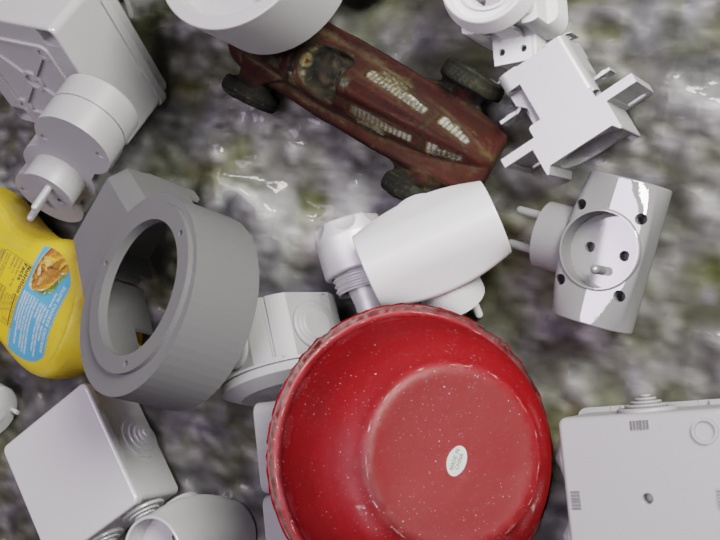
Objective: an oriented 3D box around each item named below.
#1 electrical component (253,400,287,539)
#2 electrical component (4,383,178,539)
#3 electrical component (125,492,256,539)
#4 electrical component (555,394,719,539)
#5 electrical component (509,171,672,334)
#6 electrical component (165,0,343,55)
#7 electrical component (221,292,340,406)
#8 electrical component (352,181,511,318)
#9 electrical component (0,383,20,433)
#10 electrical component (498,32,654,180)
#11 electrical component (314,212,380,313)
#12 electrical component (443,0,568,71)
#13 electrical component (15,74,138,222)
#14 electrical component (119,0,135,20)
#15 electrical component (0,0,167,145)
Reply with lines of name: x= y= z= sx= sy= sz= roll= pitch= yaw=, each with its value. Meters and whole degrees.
electrical component: x=-0.009 y=0.145 z=0.604 sx=0.062 sy=0.089 sz=0.150 roll=-10 pitch=82 yaw=29
electrical component: x=-0.180 y=0.134 z=0.724 sx=0.100 sy=0.048 sz=0.099 roll=-37 pitch=70 yaw=22
electrical component: x=-0.114 y=0.181 z=0.668 sx=0.044 sy=0.077 sz=0.079 roll=43 pitch=107 yaw=24
electrical component: x=0.150 y=0.112 z=0.540 sx=0.100 sy=0.048 sz=0.099 roll=-8 pitch=83 yaw=29
electrical component: x=0.116 y=-0.014 z=0.570 sx=0.079 sy=0.044 sz=0.077 roll=17 pitch=96 yaw=29
electrical component: x=-0.054 y=-0.176 z=0.618 sx=0.108 sy=0.060 sz=0.108 roll=-8 pitch=74 yaw=28
electrical component: x=-0.045 y=0.048 z=0.637 sx=0.080 sy=0.080 sz=0.051 roll=-22 pitch=71 yaw=26
electrical component: x=0.046 y=0.000 z=0.599 sx=0.077 sy=0.079 sz=0.044 roll=-23 pitch=30 yaw=3
electrical component: x=-0.289 y=0.094 z=0.792 sx=0.078 sy=0.040 sz=0.040 roll=21 pitch=97 yaw=29
electrical component: x=0.110 y=-0.088 z=0.576 sx=0.081 sy=0.042 sz=0.063 roll=-33 pitch=77 yaw=23
electrical component: x=0.000 y=0.000 z=0.635 sx=0.043 sy=0.043 sz=0.062 roll=-22 pitch=78 yaw=26
electrical component: x=0.079 y=-0.154 z=0.591 sx=0.058 sy=0.057 sz=0.078 roll=-6 pitch=84 yaw=29
electrical component: x=-0.194 y=-0.064 z=0.696 sx=0.138 sy=0.052 sz=0.073 roll=-37 pitch=23 yaw=59
electrical component: x=-0.167 y=-0.203 z=0.717 sx=0.047 sy=0.083 sz=0.075 roll=-23 pitch=76 yaw=26
electrical component: x=-0.201 y=-0.145 z=0.714 sx=0.109 sy=0.108 sz=0.056 roll=16 pitch=61 yaw=29
